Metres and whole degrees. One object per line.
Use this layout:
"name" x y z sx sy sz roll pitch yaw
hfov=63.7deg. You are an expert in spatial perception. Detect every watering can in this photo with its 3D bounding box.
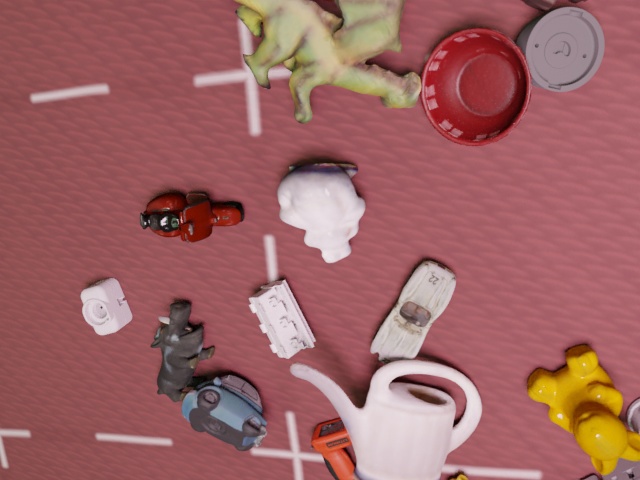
"watering can" 0.103 0.300 0.835 0.347 0.104 0.224 9 94 -16

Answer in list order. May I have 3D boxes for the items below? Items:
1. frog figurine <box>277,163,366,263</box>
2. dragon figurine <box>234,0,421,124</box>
"frog figurine" 0.002 -0.041 0.816 0.137 0.123 0.159 -2 92 -6
"dragon figurine" -0.002 -0.300 0.687 0.241 0.125 0.404 -17 137 36
